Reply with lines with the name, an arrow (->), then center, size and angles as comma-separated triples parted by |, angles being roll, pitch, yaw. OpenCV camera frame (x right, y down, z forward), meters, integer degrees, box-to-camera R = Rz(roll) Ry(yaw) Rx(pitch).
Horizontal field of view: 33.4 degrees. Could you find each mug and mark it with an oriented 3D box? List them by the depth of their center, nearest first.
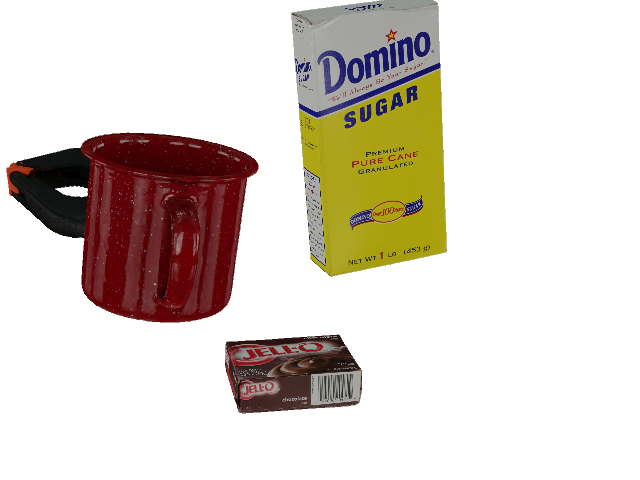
mug -> -0.080, -0.003, 0.560 | 0.093, 0.081, 0.117 | 2, 18, -20

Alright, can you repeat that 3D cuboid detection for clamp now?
clamp -> -0.146, -0.037, 0.807 | 0.171, 0.039, 0.120 | 19, 43, 1

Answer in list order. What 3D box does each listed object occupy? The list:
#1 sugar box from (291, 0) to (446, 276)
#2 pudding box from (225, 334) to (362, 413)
sugar box -> 0.035, -0.071, 0.726 | 0.093, 0.176, 0.048 | -12, 23, -18
pudding box -> -0.026, 0.120, 0.971 | 0.113, 0.039, 0.090 | -1, 17, -12
